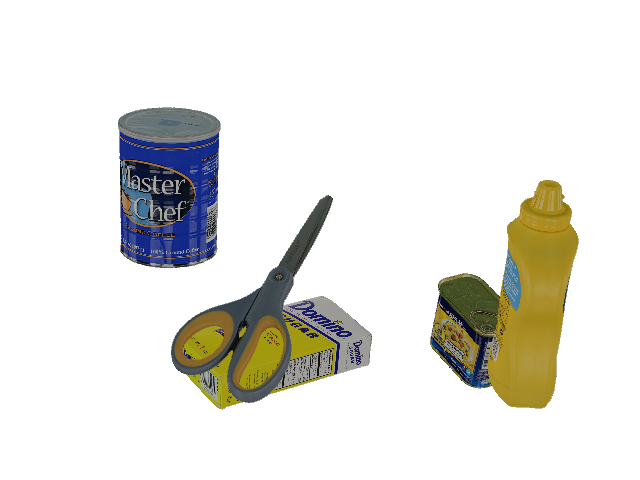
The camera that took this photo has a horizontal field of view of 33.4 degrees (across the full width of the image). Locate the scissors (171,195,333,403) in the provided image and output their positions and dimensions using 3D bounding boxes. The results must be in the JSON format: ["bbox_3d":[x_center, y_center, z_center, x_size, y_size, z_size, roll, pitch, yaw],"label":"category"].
[{"bbox_3d":[-0.051,0.036,0.800,0.096,0.201,0.016,1,-44,10],"label":"scissors"}]

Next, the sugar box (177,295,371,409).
[{"bbox_3d":[-0.046,0.108,1.073,0.175,0.048,0.093,-16,33,-30],"label":"sugar box"}]

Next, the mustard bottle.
[{"bbox_3d":[0.179,0.039,0.896,0.058,0.192,0.096,4,28,3],"label":"mustard bottle"}]

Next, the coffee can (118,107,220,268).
[{"bbox_3d":[-0.156,-0.056,1.100,0.103,0.140,0.103,3,23,-1],"label":"coffee can"}]

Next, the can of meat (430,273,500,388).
[{"bbox_3d":[0.167,0.101,1.174,0.057,0.084,0.102,-13,40,-26],"label":"can of meat"}]
